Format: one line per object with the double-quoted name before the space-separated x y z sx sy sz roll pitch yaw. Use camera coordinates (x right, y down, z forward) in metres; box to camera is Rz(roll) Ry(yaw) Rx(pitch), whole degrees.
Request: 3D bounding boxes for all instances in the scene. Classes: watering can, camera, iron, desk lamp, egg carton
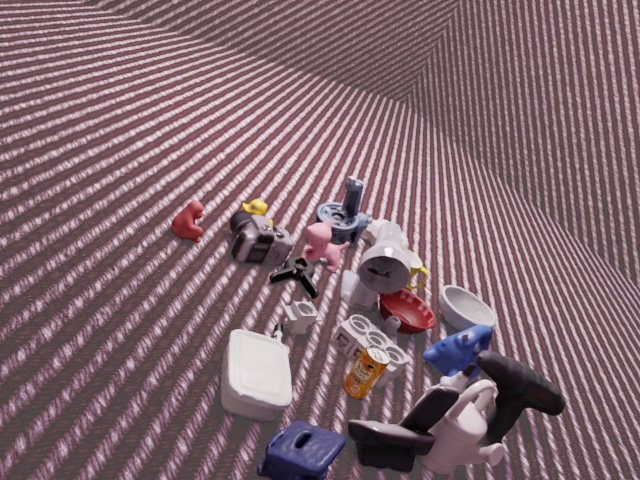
"watering can" 0.262 0.336 1.051 0.172 0.194 0.101 39 27 20
"camera" -0.151 -0.017 1.393 0.144 0.100 0.136 6 34 -39
"iron" 0.359 0.251 1.365 0.118 0.141 0.259 42 29 27
"desk lamp" 0.134 0.070 1.389 0.118 0.213 0.203 24 26 -9
"egg carton" 0.199 -0.005 1.758 0.107 0.069 0.150 -6 42 -50

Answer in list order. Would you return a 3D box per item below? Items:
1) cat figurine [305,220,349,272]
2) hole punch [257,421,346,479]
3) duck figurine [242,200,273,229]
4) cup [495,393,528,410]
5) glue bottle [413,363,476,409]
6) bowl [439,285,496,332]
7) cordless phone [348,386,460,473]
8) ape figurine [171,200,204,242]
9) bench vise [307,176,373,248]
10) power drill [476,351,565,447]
"cat figurine" 0.014 0.005 1.497 0.128 0.117 0.067 24 26 -10
"hole punch" -0.028 0.331 0.888 0.101 0.091 0.109 36 26 14
"duck figurine" -0.165 -0.062 1.479 0.105 0.086 0.077 17 28 -24
"cup" 0.450 0.351 1.327 0.091 0.095 0.118 30 26 3
"glue bottle" 0.253 0.304 1.126 0.078 0.173 0.037 26 26 -5
"bowl" 0.388 0.203 1.560 0.168 0.074 0.167 23 26 -12
"cordless phone" 0.147 0.309 0.997 0.148 0.185 0.094 14 29 -27
"ape figurine" -0.296 -0.049 1.317 0.076 0.092 0.077 17 28 -22
"bench vise" 0.075 -0.087 1.610 0.121 0.219 0.208 38 27 19
"power drill" 0.365 0.329 1.151 0.230 0.208 0.075 20 27 -18
